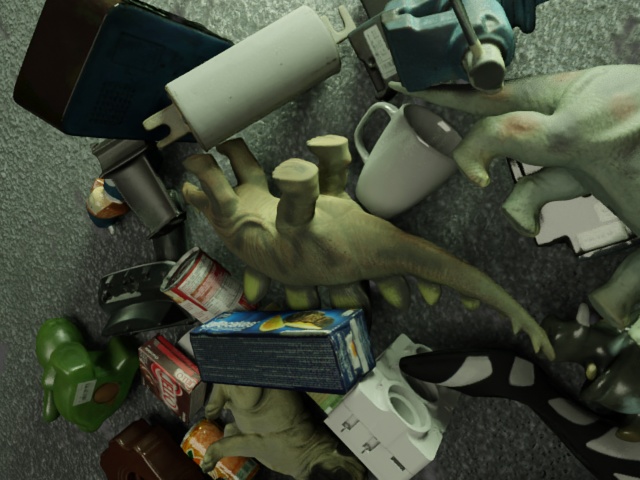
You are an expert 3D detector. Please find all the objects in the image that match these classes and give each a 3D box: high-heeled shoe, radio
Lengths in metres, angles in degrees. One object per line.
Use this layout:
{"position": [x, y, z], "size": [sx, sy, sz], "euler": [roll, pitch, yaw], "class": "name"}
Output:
{"position": [0.200, 0.178, 0.514], "size": [0.249, 0.086, 0.145], "euler": [1, 80, 4], "class": "high-heeled shoe"}
{"position": [-0.184, -0.176, 0.563], "size": [0.073, 0.229, 0.131], "euler": [33, 109, 14], "class": "radio"}

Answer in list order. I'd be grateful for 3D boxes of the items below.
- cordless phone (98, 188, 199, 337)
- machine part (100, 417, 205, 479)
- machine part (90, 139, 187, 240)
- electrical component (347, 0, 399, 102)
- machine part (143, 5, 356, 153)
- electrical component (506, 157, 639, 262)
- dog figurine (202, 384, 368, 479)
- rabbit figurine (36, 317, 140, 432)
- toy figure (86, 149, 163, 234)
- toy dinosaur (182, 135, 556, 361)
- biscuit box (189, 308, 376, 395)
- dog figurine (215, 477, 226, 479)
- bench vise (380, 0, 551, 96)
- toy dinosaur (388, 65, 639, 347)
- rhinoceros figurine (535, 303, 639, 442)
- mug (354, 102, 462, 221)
{"position": [-0.233, 0.030, 0.717], "size": [0.147, 0.088, 0.184], "euler": [-13, 83, 27], "class": "cordless phone"}
{"position": [-0.238, 0.342, 0.759], "size": [0.180, 0.056, 0.179], "euler": [15, 117, 31], "class": "machine part"}
{"position": [-0.215, -0.070, 0.652], "size": [0.084, 0.039, 0.138], "euler": [-27, 96, 3], "class": "machine part"}
{"position": [0.071, -0.208, 0.541], "size": [0.075, 0.048, 0.119], "euler": [-20, 92, 25], "class": "electrical component"}
{"position": [-0.067, -0.165, 0.554], "size": [0.243, 0.079, 0.079], "euler": [-32, 85, -8], "class": "machine part"}
{"position": [0.239, -0.051, 0.488], "size": [0.115, 0.058, 0.134], "euler": [-20, 91, 28], "class": "electrical component"}
{"position": [-0.029, 0.212, 0.648], "size": [0.191, 0.121, 0.172], "euler": [7, 106, 9], "class": "dog figurine"}
{"position": [-0.353, 0.186, 0.789], "size": [0.170, 0.121, 0.159], "euler": [31, 119, 35], "class": "rabbit figurine"}
{"position": [-0.269, -0.070, 0.718], "size": [0.154, 0.057, 0.064], "euler": [-42, 37, 25], "class": "toy figure"}
{"position": [-0.001, -0.002, 0.551], "size": [0.472, 0.105, 0.198], "euler": [15, 129, 41], "class": "toy dinosaur"}
{"position": [-0.046, 0.108, 0.544], "size": [0.203, 0.059, 0.062], "euler": [-7, 102, 38], "class": "biscuit box"}
{"position": [-0.112, 0.382, 0.649], "size": [0.108, 0.191, 0.219], "euler": [-22, 100, -5], "class": "dog figurine"}
{"position": [0.168, -0.210, 0.423], "size": [0.241, 0.224, 0.128], "euler": [-14, 126, 18], "class": "bench vise"}
{"position": [0.241, -0.049, 0.397], "size": [0.192, 0.131, 0.405], "euler": [-43, 76, 12], "class": "toy dinosaur"}
{"position": [0.284, 0.110, 0.459], "size": [0.190, 0.112, 0.073], "euler": [12, 145, 1], "class": "rhinoceros figurine"}
{"position": [0.076, -0.078, 0.545], "size": [0.109, 0.081, 0.107], "euler": [41, 124, 7], "class": "mug"}
